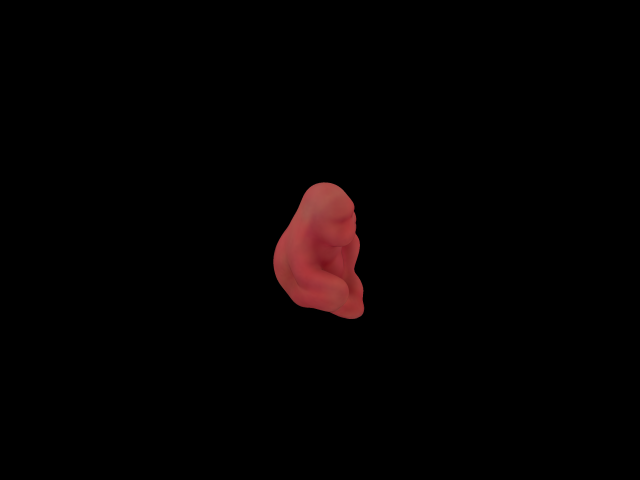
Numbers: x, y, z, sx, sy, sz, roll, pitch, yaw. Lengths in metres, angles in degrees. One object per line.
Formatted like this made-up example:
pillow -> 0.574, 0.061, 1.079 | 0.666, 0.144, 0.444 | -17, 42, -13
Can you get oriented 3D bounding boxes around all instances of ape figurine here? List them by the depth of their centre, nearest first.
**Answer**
ape figurine -> 0.004, 0.001, 0.400 | 0.076, 0.092, 0.078 | 22, 49, 21
